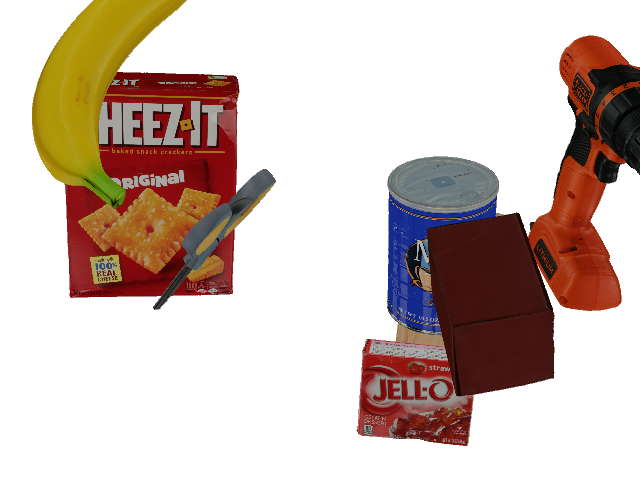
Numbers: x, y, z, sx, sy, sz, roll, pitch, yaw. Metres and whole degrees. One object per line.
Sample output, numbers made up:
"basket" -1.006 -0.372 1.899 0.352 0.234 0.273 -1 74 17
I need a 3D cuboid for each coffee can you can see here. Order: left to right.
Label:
"coffee can" 0.115 0.004 1.020 0.103 0.140 0.103 -1 31 1

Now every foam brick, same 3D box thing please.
"foam brick" 0.087 0.032 0.552 0.051 0.053 0.078 -9 41 2

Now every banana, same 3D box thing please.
"banana" -0.123 -0.101 0.623 0.069 0.197 0.037 16 -34 -7

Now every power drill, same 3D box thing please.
"power drill" 0.217 -0.041 0.815 0.057 0.188 0.184 2 34 -8

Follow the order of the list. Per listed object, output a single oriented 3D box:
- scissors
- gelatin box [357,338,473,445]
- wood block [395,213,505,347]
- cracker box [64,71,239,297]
"scissors" -0.105 0.016 0.852 0.202 0.016 0.096 -46 -4 32
"gelatin box" 0.075 0.120 0.839 0.089 0.073 0.030 5 20 6
"wood block" 0.147 0.070 1.217 0.090 0.206 0.090 16 25 24
"cracker box" -0.164 -0.052 1.041 0.164 0.214 0.072 0 22 -8
